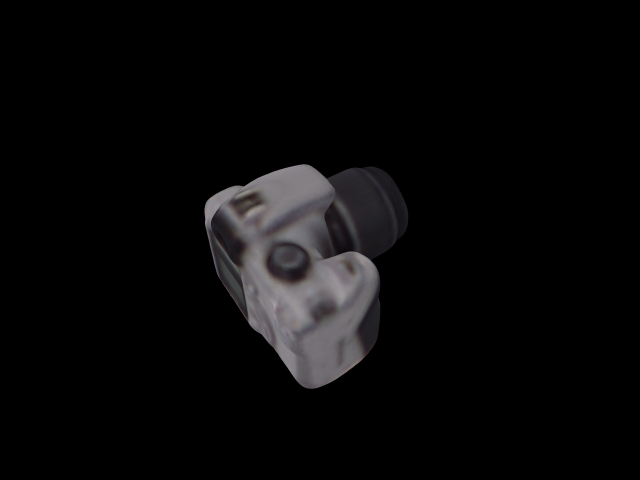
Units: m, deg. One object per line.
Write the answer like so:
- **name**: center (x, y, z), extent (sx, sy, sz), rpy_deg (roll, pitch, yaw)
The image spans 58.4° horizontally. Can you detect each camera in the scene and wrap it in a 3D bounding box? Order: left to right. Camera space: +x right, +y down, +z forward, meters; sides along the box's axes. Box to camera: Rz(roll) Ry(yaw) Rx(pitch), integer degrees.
- **camera**: center (0.004, 0.001, 0.400), extent (0.137, 0.101, 0.142), rpy_deg (-27, 53, -22)
